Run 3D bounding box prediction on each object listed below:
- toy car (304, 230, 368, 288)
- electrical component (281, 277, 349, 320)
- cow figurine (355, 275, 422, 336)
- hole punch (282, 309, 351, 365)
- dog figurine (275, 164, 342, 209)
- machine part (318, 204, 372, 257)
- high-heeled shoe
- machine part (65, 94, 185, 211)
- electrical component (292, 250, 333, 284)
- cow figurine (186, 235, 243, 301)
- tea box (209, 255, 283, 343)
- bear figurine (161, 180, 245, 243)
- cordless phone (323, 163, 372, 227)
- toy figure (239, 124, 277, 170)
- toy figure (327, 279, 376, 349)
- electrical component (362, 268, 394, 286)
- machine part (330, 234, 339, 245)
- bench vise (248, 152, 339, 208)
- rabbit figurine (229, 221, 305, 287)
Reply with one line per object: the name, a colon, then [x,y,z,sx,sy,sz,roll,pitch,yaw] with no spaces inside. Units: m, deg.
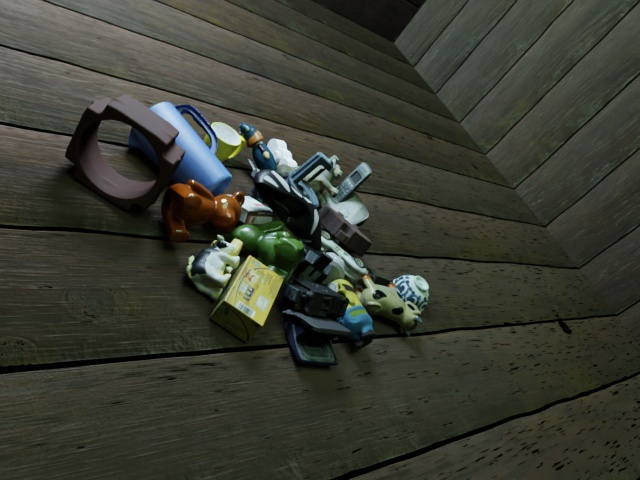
toy car: [0.036,0.049,1.417,0.202,0.073,0.056,39,28,-2]
electrical component: [-0.019,0.132,1.224,0.134,0.058,0.115,16,2,-38]
cow figurine: [0.190,0.177,1.418,0.195,0.085,0.127,21,31,-33]
hole punch: [-0.012,0.212,1.173,0.142,0.092,0.116,11,11,-35]
dog figurine: [-0.044,-0.200,1.586,0.190,0.121,0.172,26,40,-22]
machine part: [0.066,-0.028,1.497,0.179,0.056,0.179,40,7,-6]
high-heeled shoe: [-0.072,-0.066,1.305,0.248,0.086,0.145,56,17,-7]
machine part: [-0.398,-0.179,1.108,0.201,0.201,0.087,33,30,-13]
electrical component: [-0.012,0.064,1.306,0.075,0.119,0.048,34,32,-6]
cow figurine: [-0.227,0.044,1.152,0.098,0.068,0.167,28,33,-9]
tea box: [-0.151,0.121,1.133,0.098,0.068,0.170,37,31,-8]
bear figurine: [-0.247,-0.057,1.194,0.195,0.120,0.132,14,20,-38]
cordless phone: [0.110,-0.129,1.611,0.088,0.184,0.147,6,45,-49]
toy figure: [-0.174,-0.256,1.494,0.058,0.064,0.154,-39,106,-54]
toy figure: [0.071,0.175,1.296,0.089,0.082,0.180,25,24,-56]
electrical component: [0.155,0.115,1.498,0.102,0.045,0.078,20,9,-35]
machine part: [-0.003,-0.004,1.477,0.139,0.039,0.084,30,38,-20]
bench vise: [-0.062,-0.158,1.430,0.223,0.240,0.129,42,22,-30]
rabbit figurine: [-0.124,0.007,1.264,0.170,0.121,0.159,27,27,6]
